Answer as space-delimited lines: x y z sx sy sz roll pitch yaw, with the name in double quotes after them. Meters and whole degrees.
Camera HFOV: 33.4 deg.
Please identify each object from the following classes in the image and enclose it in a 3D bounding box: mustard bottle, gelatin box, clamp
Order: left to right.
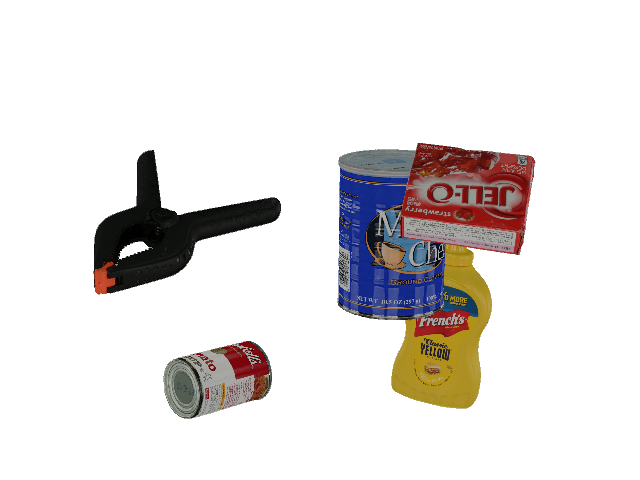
-0.160 -0.018 1.034 0.165 0.036 0.209 25 40 23 "clamp"
0.137 0.083 1.170 0.096 0.192 0.058 12 15 20 "mustard bottle"
0.107 -0.032 0.779 0.089 0.073 0.030 8 -37 11 "gelatin box"

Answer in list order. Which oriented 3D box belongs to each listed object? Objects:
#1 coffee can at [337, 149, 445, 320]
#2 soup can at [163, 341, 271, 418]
0.067 -0.008 1.002 0.103 0.140 0.103 0 15 0 "coffee can"
-0.113 0.153 1.175 0.102 0.068 0.069 -9 6 -44 "soup can"
